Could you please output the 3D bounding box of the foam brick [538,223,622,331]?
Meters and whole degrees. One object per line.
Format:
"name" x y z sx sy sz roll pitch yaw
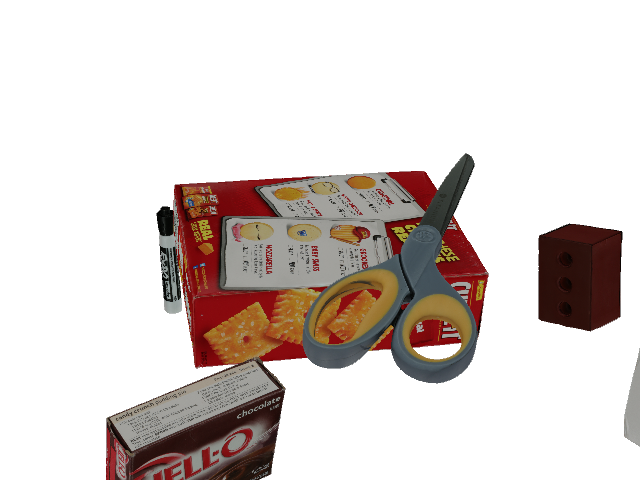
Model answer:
"foam brick" 0.219 0.030 0.900 0.053 0.078 0.051 11 21 42

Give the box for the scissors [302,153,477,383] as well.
"scissors" 0.069 0.013 0.584 0.096 0.016 0.201 25 45 29

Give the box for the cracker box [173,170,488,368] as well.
"cracker box" -0.001 0.017 0.824 0.213 0.072 0.164 -4 32 -11

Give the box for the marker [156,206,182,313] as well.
"marker" -0.157 0.020 1.105 0.020 0.121 0.020 0 29 0

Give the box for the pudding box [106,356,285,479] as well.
"pudding box" -0.081 0.133 0.685 0.113 0.090 0.039 -22 50 -31

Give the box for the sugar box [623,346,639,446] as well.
"sugar box" 0.291 0.131 0.719 0.048 0.093 0.176 -15 29 -37
